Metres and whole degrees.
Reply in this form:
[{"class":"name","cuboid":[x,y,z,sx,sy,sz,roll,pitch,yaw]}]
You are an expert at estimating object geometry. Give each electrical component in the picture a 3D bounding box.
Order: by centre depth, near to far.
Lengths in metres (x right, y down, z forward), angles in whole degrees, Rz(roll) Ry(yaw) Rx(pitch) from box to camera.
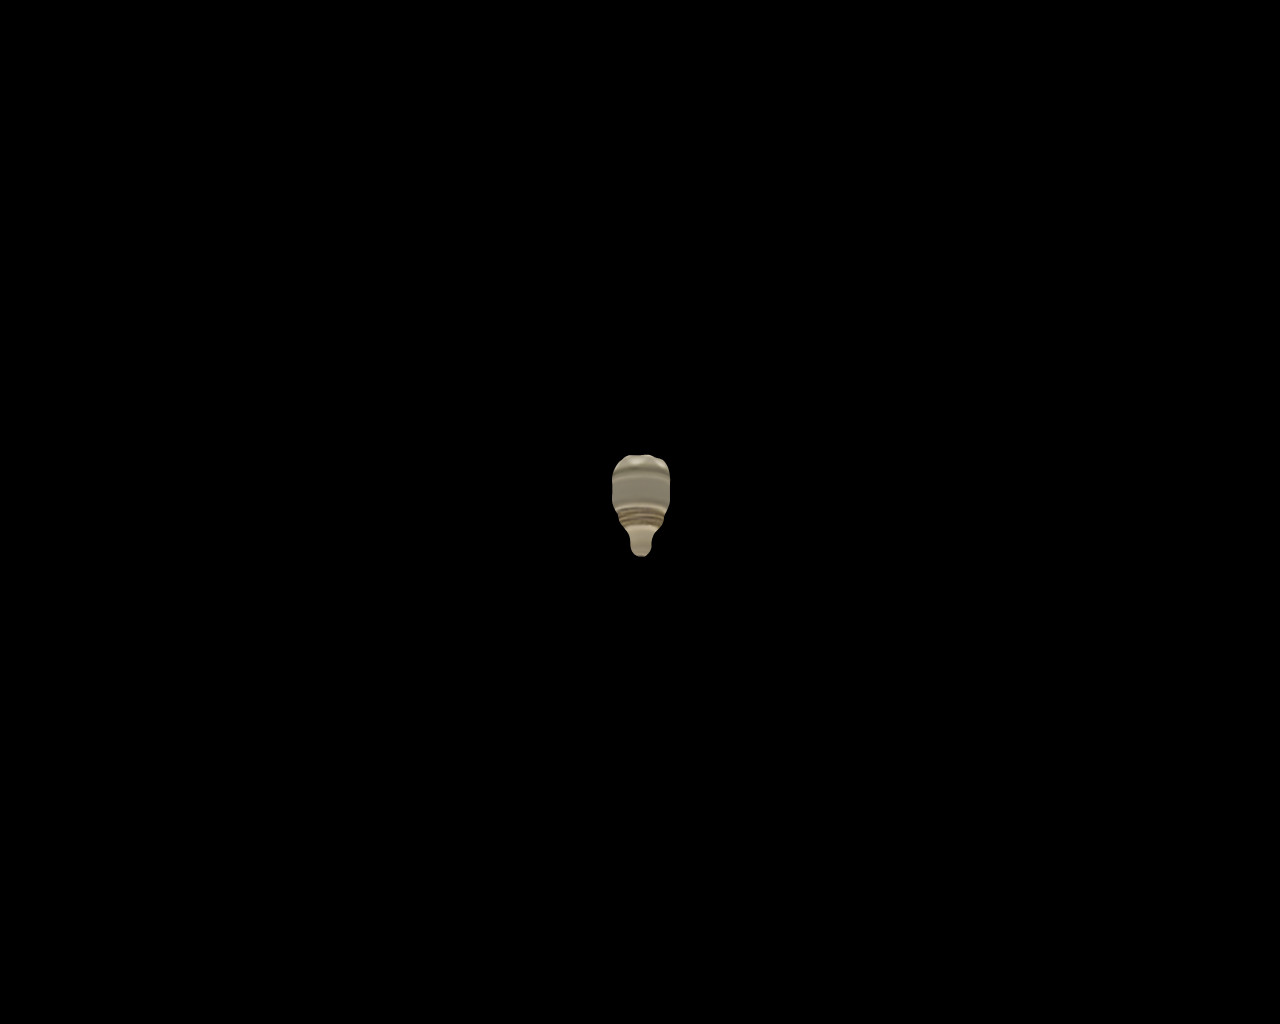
[{"class":"electrical component","cuboid":[0.001,-0.003,0.650,0.035,0.061,0.035,0,-14,0]}]
